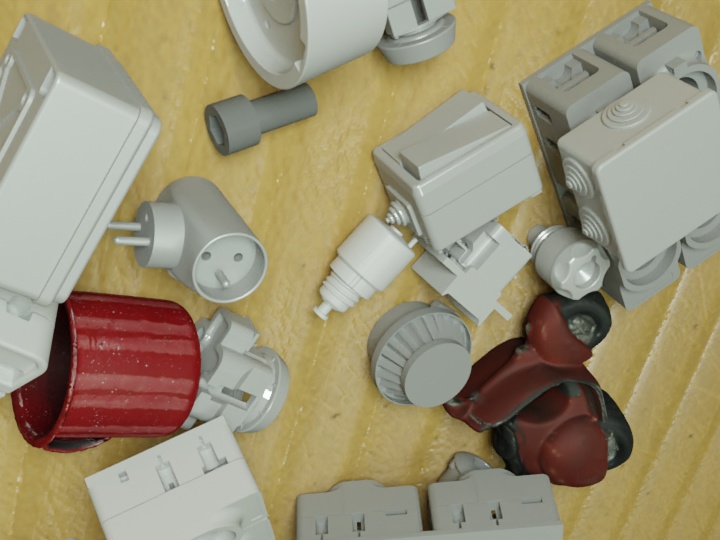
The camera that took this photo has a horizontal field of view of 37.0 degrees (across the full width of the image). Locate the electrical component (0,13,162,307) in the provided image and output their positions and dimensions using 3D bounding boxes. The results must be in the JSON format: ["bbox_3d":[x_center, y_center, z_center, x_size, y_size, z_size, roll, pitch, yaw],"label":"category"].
[{"bbox_3d":[-0.157,-0.056,0.528,0.056,0.108,0.108,24,105,-34],"label":"electrical component"}]

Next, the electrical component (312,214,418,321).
[{"bbox_3d":[0.000,0.000,0.691,0.078,0.040,0.040,-47,129,5],"label":"electrical component"}]

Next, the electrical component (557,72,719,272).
[{"bbox_3d":[0.177,-0.062,0.664,0.100,0.048,0.099,-33,129,-7],"label":"electrical component"}]

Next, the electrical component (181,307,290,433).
[{"bbox_3d":[-0.082,0.069,0.677,0.057,0.058,0.078,28,102,-35],"label":"electrical component"}]

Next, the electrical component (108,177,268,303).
[{"bbox_3d":[-0.101,-0.018,0.600,0.079,0.077,0.044,2,117,-29],"label":"electrical component"}]

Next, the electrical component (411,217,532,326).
[{"bbox_3d":[0.078,-0.005,0.730,0.063,0.042,0.081,-50,129,2],"label":"electrical component"}]

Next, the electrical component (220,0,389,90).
[{"bbox_3d":[-0.027,-0.152,0.544,0.060,0.108,0.108,-22,127,-23],"label":"electrical component"}]

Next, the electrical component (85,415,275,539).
[{"bbox_3d":[-0.105,0.165,0.681,0.089,0.061,0.150,-24,151,-12],"label":"electrical component"}]

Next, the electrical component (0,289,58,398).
[{"bbox_3d":[-0.205,0.031,0.568,0.095,0.059,0.054,-28,138,35],"label":"electrical component"}]

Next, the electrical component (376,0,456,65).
[{"bbox_3d":[0.027,-0.151,0.612,0.066,0.048,0.055,-27,120,-12],"label":"electrical component"}]

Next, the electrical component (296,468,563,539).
[{"bbox_3d":[0.050,0.211,0.796,0.186,0.060,0.105,-5,123,0],"label":"electrical component"}]

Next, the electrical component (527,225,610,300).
[{"bbox_3d":[0.140,-0.011,0.746,0.043,0.062,0.043,-13,124,-21],"label":"electrical component"}]

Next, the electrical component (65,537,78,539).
[{"bbox_3d":[-0.191,0.235,0.719,0.050,0.055,0.089,-26,127,-13],"label":"electrical component"}]

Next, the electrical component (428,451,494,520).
[{"bbox_3d":[0.078,0.176,0.838,0.048,0.048,0.062,25,111,-37],"label":"electrical component"}]

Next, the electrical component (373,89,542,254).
[{"bbox_3d":[0.054,-0.062,0.669,0.096,0.061,0.061,-31,128,-9],"label":"electrical component"}]

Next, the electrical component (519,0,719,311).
[{"bbox_3d":[0.193,-0.071,0.740,0.105,0.060,0.186,-33,129,-7],"label":"electrical component"}]
